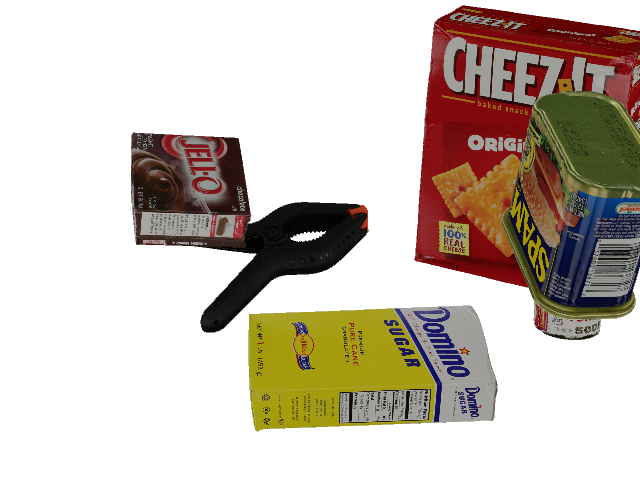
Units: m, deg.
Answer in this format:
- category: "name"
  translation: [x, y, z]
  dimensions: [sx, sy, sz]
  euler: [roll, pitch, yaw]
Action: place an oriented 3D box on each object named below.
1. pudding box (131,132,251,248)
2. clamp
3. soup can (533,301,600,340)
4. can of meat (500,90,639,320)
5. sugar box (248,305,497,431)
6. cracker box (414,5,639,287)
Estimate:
- category: "pudding box"
  translation: [-0.106, -0.042, 0.857]
  dimensions: [0.090, 0.039, 0.113]
  euler: [1, 40, -12]
- category: "clamp"
  translation: [-0.047, 0.013, 1.041]
  dimensions: [0.209, 0.036, 0.165]
  euler: [-13, 41, -11]
- category: "soup can"
  translation: [0.253, 0.041, 1.079]
  dimensions: [0.068, 0.102, 0.068]
  euler: [1, 18, 0]
- category: "can of meat"
  translation: [0.141, -0.022, 0.579]
  dimensions: [0.057, 0.084, 0.102]
  euler: [-1, 38, -8]
- category: "sugar box"
  translation: [0.035, 0.092, 0.793]
  dimensions: [0.176, 0.048, 0.093]
  euler: [-5, 35, -2]
- category: "cracker box"
  translation: [0.168, -0.069, 0.869]
  dimensions: [0.164, 0.214, 0.072]
  euler: [14, 29, 24]
